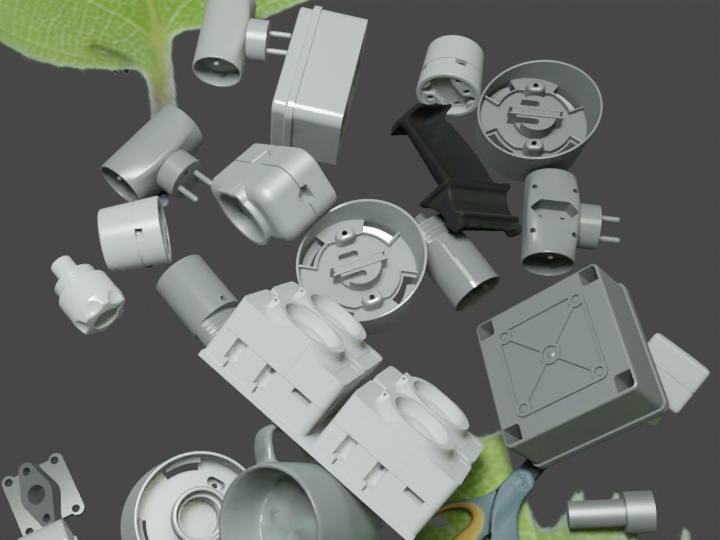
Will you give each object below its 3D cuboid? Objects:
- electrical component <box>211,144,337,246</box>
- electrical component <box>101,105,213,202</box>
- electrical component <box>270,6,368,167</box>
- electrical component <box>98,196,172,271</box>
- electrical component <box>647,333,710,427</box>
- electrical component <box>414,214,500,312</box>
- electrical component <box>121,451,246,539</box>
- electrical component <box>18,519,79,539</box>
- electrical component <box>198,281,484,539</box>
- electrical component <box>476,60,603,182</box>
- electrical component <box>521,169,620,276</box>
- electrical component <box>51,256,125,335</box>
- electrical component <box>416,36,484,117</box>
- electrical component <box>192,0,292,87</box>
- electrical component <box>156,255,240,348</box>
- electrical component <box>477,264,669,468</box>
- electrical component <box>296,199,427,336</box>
[{"bbox_3d":[-0.072,-0.059,0.843,0.059,0.053,0.095,-44,29,-20],"label":"electrical component"},{"bbox_3d":[-0.156,-0.084,0.878,0.079,0.044,0.077,36,68,14],"label":"electrical component"},{"bbox_3d":[-0.035,-0.154,0.899,0.057,0.078,0.113,13,64,0],"label":"electrical component"},{"bbox_3d":[-0.177,-0.027,0.845,0.047,0.055,0.055,-10,65,-4],"label":"electrical component"},{"bbox_3d":[0.218,0.091,0.804,0.047,0.066,0.076,39,98,15],"label":"electrical component"},{"bbox_3d":[0.070,-0.012,0.854,0.043,0.043,0.081,-30,69,-16],"label":"electrical component"},{"bbox_3d":[-0.116,0.176,0.757,0.099,0.064,0.099,5,69,-14],"label":"electrical component"},{"bbox_3d":[-0.226,0.203,0.738,0.078,0.040,0.040,-24,68,-14],"label":"electrical component"},{"bbox_3d":[-0.006,0.088,0.747,0.186,0.105,0.060,40,104,9],"label":"electrical component"},{"bbox_3d":[0.146,-0.124,0.900,0.099,0.064,0.099,1,64,-2],"label":"electrical component"},{"bbox_3d":[0.171,-0.036,0.870,0.079,0.043,0.077,7,64,1],"label":"electrical component"},{"bbox_3d":[-0.213,0.016,0.828,0.043,0.043,0.062,-38,70,-18],"label":"electrical component"},{"bbox_3d":[0.079,-0.168,0.925,0.055,0.055,0.047,11,61,3],"label":"electrical component"},{"bbox_3d":[-0.100,-0.201,0.937,0.079,0.044,0.077,7,64,1],"label":"electrical component"},{"bbox_3d":[-0.115,0.032,0.824,0.043,0.043,0.081,-36,71,-18],"label":"electrical component"},{"bbox_3d":[0.150,0.070,0.773,0.109,0.056,0.108,-31,48,25],"label":"electrical component"},{"bbox_3d":[0.000,0.000,0.833,0.099,0.064,0.099,1,64,-2],"label":"electrical component"}]
